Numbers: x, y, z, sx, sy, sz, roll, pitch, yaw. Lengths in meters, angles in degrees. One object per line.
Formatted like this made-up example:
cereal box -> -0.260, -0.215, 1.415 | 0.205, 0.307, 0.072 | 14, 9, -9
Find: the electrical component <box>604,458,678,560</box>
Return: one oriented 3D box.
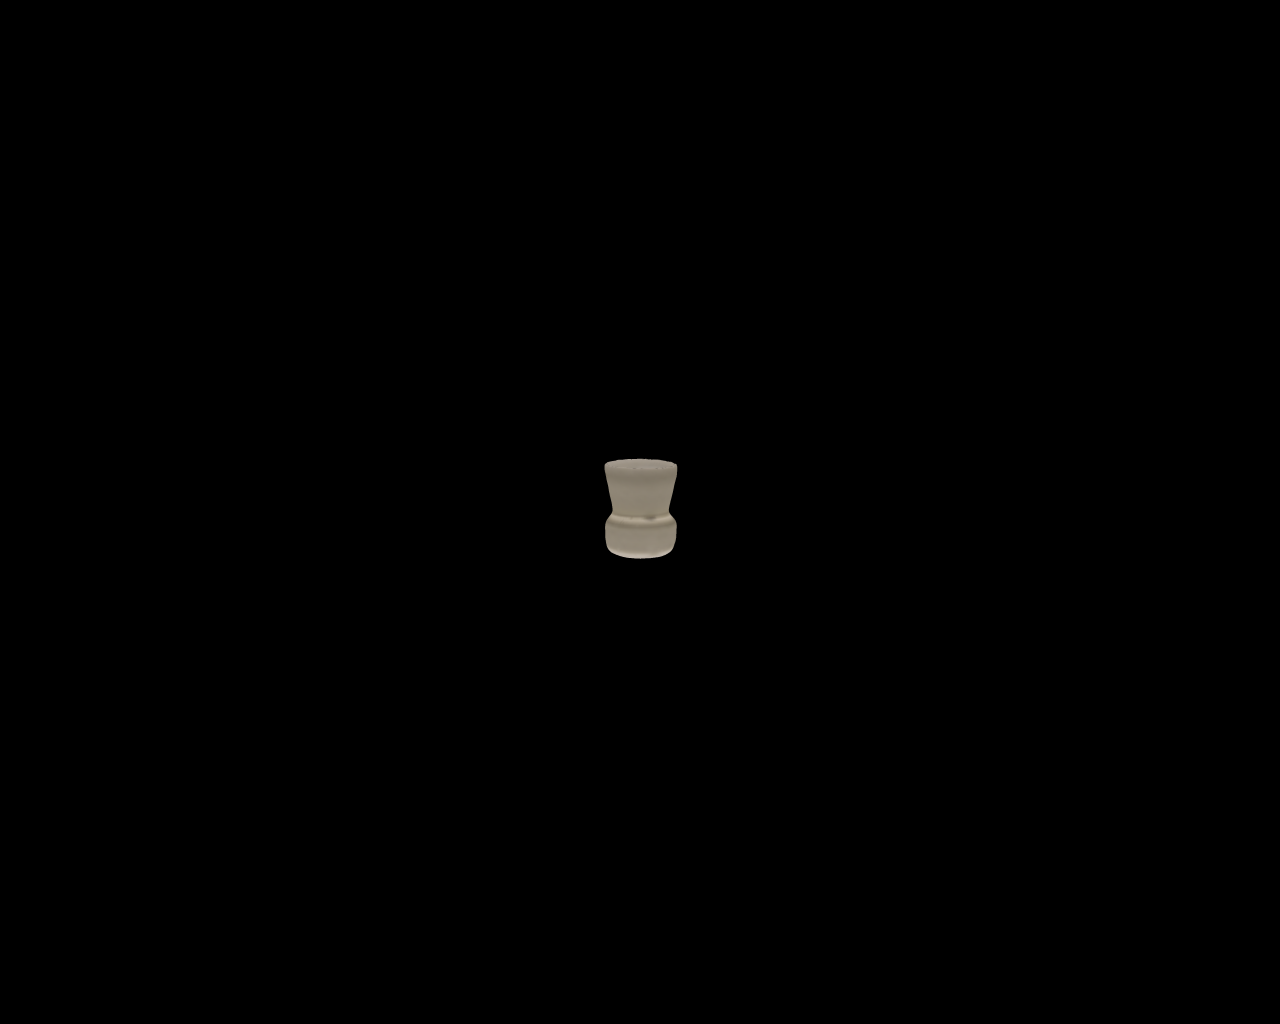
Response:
electrical component -> 0.001, -0.003, 0.650 | 0.045, 0.055, 0.045 | 0, 10, 0
